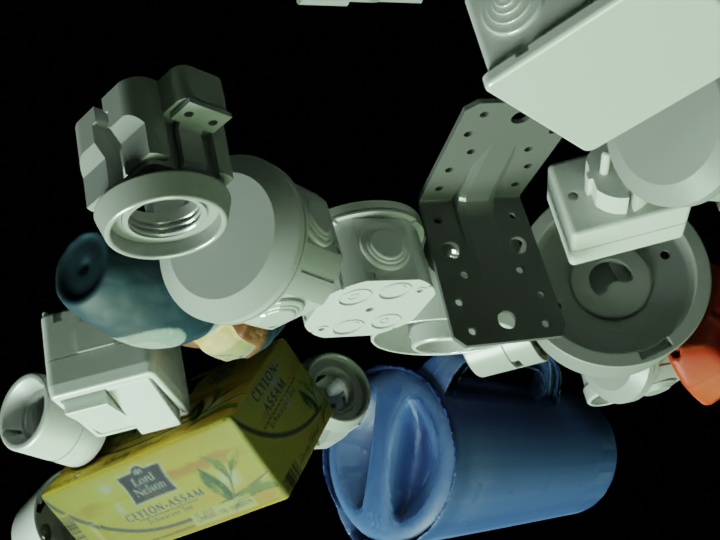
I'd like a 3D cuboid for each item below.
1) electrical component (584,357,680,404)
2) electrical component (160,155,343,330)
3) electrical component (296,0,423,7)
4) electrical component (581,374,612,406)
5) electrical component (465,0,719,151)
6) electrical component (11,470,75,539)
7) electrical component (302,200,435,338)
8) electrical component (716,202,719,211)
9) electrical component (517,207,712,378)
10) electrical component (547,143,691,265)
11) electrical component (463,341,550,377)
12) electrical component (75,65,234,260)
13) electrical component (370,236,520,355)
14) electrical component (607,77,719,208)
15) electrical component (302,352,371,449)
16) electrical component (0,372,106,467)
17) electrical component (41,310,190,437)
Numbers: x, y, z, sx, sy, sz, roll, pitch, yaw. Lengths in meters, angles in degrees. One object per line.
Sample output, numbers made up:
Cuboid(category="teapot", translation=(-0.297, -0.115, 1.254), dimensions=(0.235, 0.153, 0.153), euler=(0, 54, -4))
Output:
Cuboid(category="electrical component", translation=(0.195, 0.053, 0.768), dimensions=(0.051, 0.080, 0.080), euler=(-7, 154, -27))
Cuboid(category="electrical component", translation=(-0.052, -0.011, 0.517), dimensions=(0.080, 0.080, 0.051), euler=(-26, 157, 23))
Cuboid(category="electrical component", translation=(0.013, -0.120, 0.354), dimensions=(0.057, 0.058, 0.078), euler=(-2, 152, -17))
Cuboid(category="electrical component", translation=(0.195, 0.080, 0.860), dimensions=(0.040, 0.046, 0.040), euler=(-11, 154, -6))
Cuboid(category="electrical component", translation=(0.103, -0.102, 0.445), dimensions=(0.100, 0.048, 0.100), euler=(-30, 150, 31))
Cuboid(category="electrical component", translation=(-0.220, 0.204, 0.849), dimensions=(0.099, 0.099, 0.064), euler=(4, 143, -33))
Cuboid(category="electrical component", translation=(0.000, 0.000, 0.595), dimensions=(0.080, 0.051, 0.080), euler=(-12, 154, -6))
Cuboid(category="electrical component", translation=(0.258, -0.041, 0.642), dimensions=(0.080, 0.051, 0.080), euler=(-11, 154, -6))
Cuboid(category="electrical component", translation=(0.146, 0.012, 0.634), dimensions=(0.108, 0.108, 0.060), euler=(-15, 160, 2))
Cuboid(category="electrical component", translation=(0.139, -0.046, 0.578), dimensions=(0.066, 0.047, 0.076), euler=(-15, 154, 2))
Cuboid(category="electrical component", translation=(0.096, 0.042, 0.726), dimensions=(0.047, 0.055, 0.055), euler=(-21, 154, 22))
Cuboid(category="electrical component", translation=(-0.087, -0.041, 0.462), dimensions=(0.078, 0.057, 0.058), euler=(-33, 148, 34))
Cuboid(category="electrical component", translation=(0.052, 0.017, 0.670), dimensions=(0.099, 0.064, 0.099), euler=(-1, 162, 0))
Cuboid(category="electrical component", translation=(0.160, -0.069, 0.506), dimensions=(0.051, 0.080, 0.080), euler=(-1, 152, -36))
Cuboid(category="electrical component", translation=(-0.029, 0.093, 0.761), dimensions=(0.078, 0.058, 0.057), euler=(4, 152, -33))
Cuboid(category="electrical component", translation=(-0.196, 0.094, 0.686), dimensions=(0.055, 0.055, 0.047), euler=(-29, 147, 27))
Cuboid(category="electrical component", translation=(-0.141, 0.063, 0.640), dimensions=(0.062, 0.061, 0.096), euler=(-14, 154, 1))
